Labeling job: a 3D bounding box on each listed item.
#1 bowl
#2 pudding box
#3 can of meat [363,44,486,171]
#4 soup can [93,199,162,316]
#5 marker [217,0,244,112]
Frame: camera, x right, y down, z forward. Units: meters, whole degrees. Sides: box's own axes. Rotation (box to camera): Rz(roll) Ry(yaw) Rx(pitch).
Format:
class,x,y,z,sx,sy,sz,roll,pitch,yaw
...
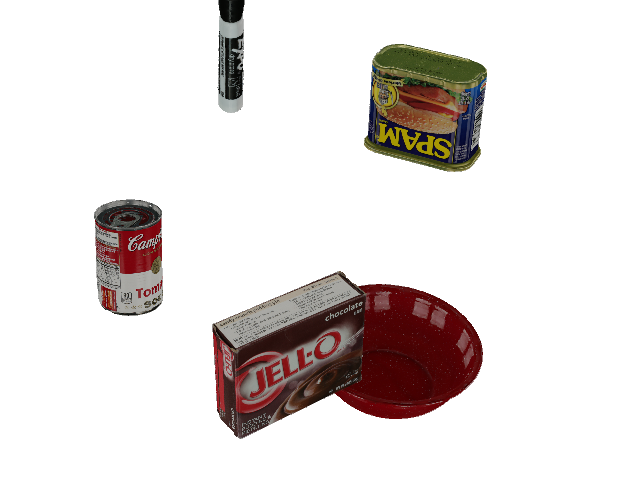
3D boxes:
class,x,y,z,sx,sy,sz,roll,pitch,yaw
bowl,0.063,0.110,0.973,0.162,0.055,0.162,4,37,-3
pudding box,-0.022,0.082,0.777,0.113,0.090,0.039,-24,46,-28
can of meat,0.091,-0.116,0.927,0.102,0.084,0.057,17,37,21
soup can,-0.197,0.018,1.099,0.068,0.102,0.068,2,26,-1
marker,-0.064,-0.138,0.766,0.020,0.020,0.121,0,-34,-5
